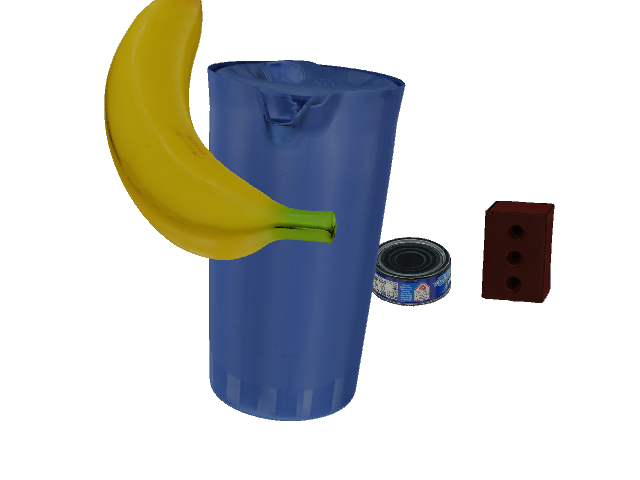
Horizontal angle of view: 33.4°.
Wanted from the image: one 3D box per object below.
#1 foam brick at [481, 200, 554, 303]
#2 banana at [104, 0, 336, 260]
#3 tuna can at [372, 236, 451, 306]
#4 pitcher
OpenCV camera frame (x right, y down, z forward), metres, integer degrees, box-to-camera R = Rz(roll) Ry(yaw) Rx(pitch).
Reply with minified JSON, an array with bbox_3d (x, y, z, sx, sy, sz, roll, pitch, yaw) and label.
[{"bbox_3d":[0.167,0.009,0.901,0.053,0.078,0.051,4,14,18],"label":"foam brick"},{"bbox_3d":[-0.060,-0.051,0.465,0.069,0.037,0.198,-11,45,-19],"label":"banana"},{"bbox_3d":[0.094,0.031,1.113,0.086,0.034,0.086,-2,30,1],"label":"tuna can"},{"bbox_3d":[-0.016,-0.006,0.760,0.148,0.243,0.145,-7,21,-36],"label":"pitcher"}]
